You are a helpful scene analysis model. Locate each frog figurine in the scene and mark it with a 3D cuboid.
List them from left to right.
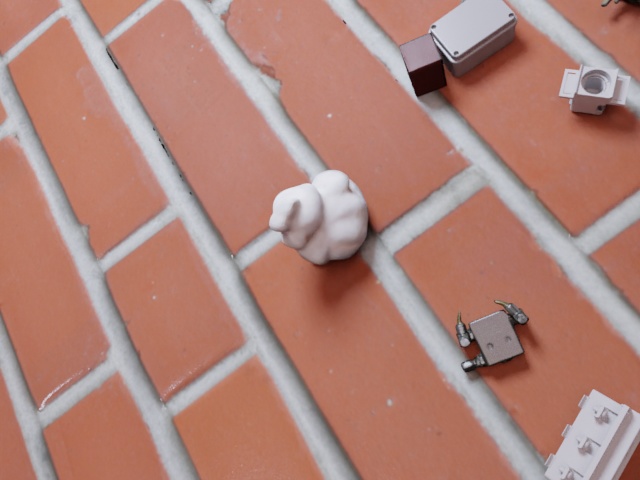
[{"bbox_3d":[0.002,-0.037,0.728,0.123,0.138,0.158,21,-5,20],"label":"frog figurine"}]
